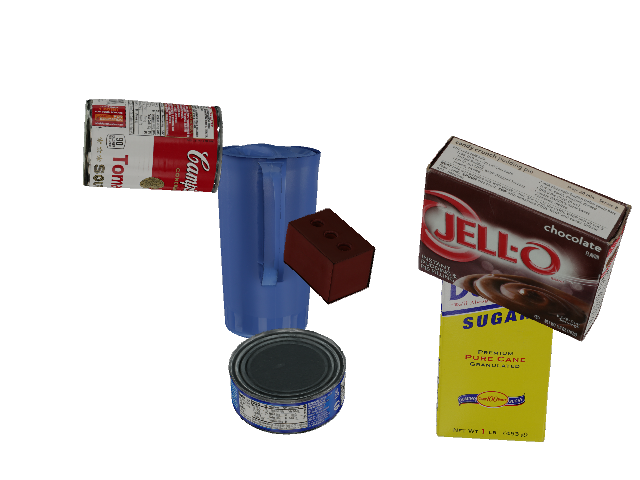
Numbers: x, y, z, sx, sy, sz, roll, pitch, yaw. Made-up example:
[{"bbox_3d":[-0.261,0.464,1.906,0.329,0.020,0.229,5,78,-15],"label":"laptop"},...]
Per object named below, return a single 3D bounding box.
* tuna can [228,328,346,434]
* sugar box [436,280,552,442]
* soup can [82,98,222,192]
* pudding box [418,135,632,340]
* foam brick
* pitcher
[{"bbox_3d":[-0.024,0.103,0.784,0.086,0.034,0.086,-1,31,0],"label":"tuna can"},{"bbox_3d":[0.145,0.079,0.884,0.093,0.176,0.048,1,22,6],"label":"sugar box"},{"bbox_3d":[-0.130,-0.073,0.822,0.102,0.068,0.068,2,-1,-13],"label":"soup can"},{"bbox_3d":[0.114,-0.001,0.620,0.114,0.039,0.090,22,-36,19],"label":"pudding box"},{"bbox_3d":[0.008,0.014,1.036,0.052,0.051,0.078,-21,45,-31],"label":"foam brick"},{"bbox_3d":[-0.068,0.001,1.357,0.145,0.243,0.148,10,15,37],"label":"pitcher"}]
